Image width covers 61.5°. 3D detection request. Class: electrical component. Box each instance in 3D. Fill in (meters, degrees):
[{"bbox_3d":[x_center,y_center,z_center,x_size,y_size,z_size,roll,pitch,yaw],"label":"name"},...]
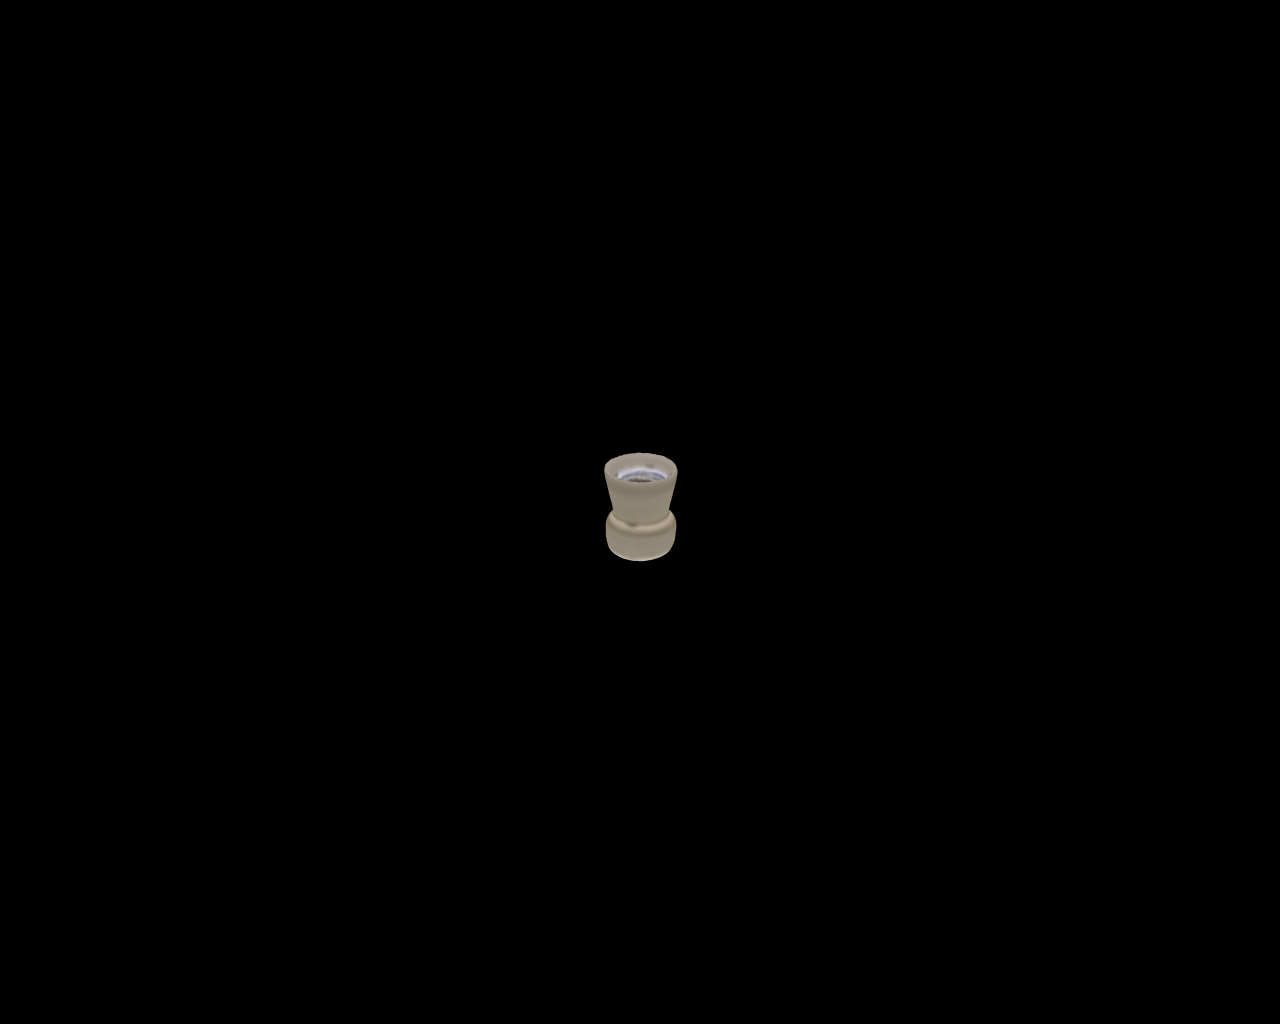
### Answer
[{"bbox_3d":[0.001,-0.003,0.650,0.045,0.055,0.045,0,27,0],"label":"electrical component"}]
